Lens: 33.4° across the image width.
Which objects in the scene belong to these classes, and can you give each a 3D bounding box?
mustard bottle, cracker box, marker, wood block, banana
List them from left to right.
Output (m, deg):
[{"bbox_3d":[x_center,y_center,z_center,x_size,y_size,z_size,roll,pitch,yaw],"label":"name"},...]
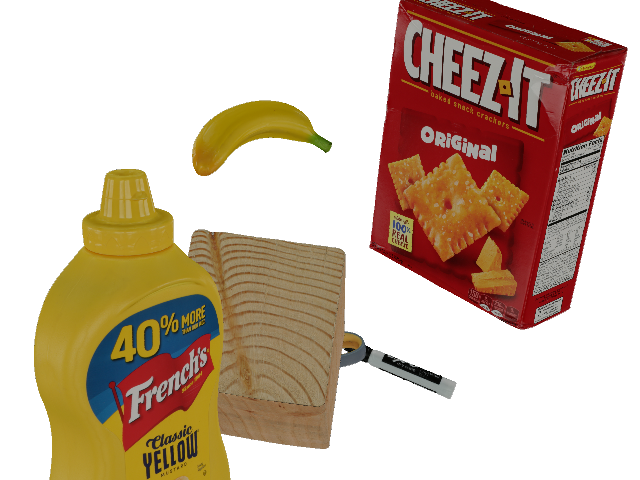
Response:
[{"bbox_3d":[-0.087,0.062,0.500,0.058,0.192,0.096,14,21,41],"label":"mustard bottle"},{"bbox_3d":[-0.066,-0.105,1.040,0.070,0.037,0.197,42,35,23],"label":"banana"},{"bbox_3d":[-0.033,0.072,0.679,0.090,0.091,0.206,8,-17,4],"label":"wood block"},{"bbox_3d":[0.081,0.132,1.105,0.121,0.020,0.020,22,4,11],"label":"marker"},{"bbox_3d":[0.123,-0.062,0.806,0.071,0.214,0.164,-20,37,-38],"label":"cracker box"}]

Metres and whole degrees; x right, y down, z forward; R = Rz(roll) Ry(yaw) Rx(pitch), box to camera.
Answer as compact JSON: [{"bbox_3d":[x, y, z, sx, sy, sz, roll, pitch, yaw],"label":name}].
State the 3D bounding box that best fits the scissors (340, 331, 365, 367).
[{"bbox_3d":[-0.060,0.087,0.951,0.202,0.016,0.096,1,28,3],"label":"scissors"}]
